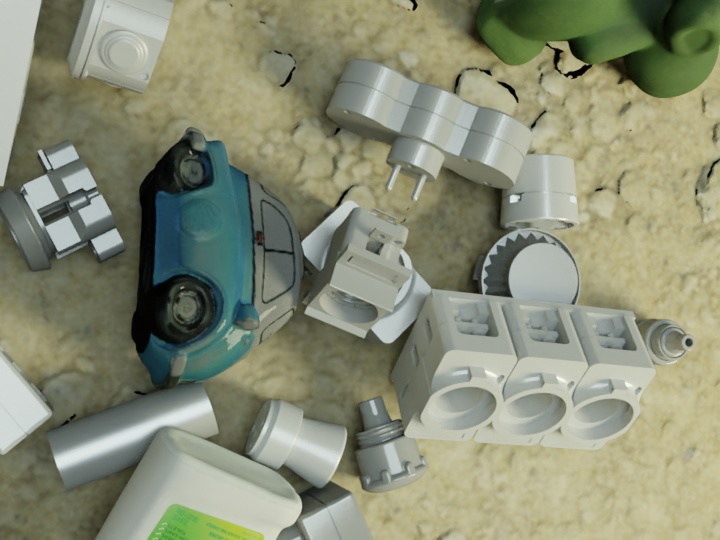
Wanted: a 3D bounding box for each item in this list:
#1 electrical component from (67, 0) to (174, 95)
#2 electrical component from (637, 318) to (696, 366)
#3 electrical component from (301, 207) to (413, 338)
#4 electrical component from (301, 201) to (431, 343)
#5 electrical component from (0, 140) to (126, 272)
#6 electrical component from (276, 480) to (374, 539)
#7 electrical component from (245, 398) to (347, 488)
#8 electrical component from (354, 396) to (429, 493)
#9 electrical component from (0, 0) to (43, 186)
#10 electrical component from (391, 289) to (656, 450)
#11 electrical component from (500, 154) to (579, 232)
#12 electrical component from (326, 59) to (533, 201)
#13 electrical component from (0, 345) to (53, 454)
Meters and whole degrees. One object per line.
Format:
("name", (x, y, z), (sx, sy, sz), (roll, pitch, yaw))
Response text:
("electrical component", (-0.153, -0.155, 0.685), (0.051, 0.080, 0.080), (16, 83, -19))
("electrical component", (0.222, 0.052, 0.780), (0.035, 0.061, 0.035), (1, 86, -15))
("electrical component", (0.000, 0.000, 0.662), (0.042, 0.081, 0.063), (25, 58, -12))
("electrical component", (0.001, 0.002, 0.728), (0.050, 0.056, 0.089), (-44, 98, -13))
("electrical component", (-0.192, -0.034, 0.678), (0.057, 0.058, 0.078), (-28, 94, -18))
("electrical component", (-0.037, 0.178, 0.702), (0.077, 0.066, 0.047), (-25, 93, -15))
("electrical component", (-0.043, 0.114, 0.715), (0.055, 0.045, 0.045), (25, 81, -12))
("electrical component", (0.016, 0.118, 0.732), (0.048, 0.048, 0.062), (-17, 84, -15))
("electrical component", (-0.247, -0.157, 0.643), (0.105, 0.060, 0.186), (12, 103, -16))
("electrical component", (0.108, 0.072, 0.722), (0.150, 0.089, 0.061), (7, 43, -17))
("electrical component", (0.128, -0.055, 0.767), (0.055, 0.055, 0.047), (2, 82, -15))
("electrical component", (0.041, -0.084, 0.735), (0.138, 0.052, 0.073), (22, 81, 2))
("electrical component", (-0.240, 0.087, 0.663), (0.077, 0.047, 0.065), (-40, 97, -14))
